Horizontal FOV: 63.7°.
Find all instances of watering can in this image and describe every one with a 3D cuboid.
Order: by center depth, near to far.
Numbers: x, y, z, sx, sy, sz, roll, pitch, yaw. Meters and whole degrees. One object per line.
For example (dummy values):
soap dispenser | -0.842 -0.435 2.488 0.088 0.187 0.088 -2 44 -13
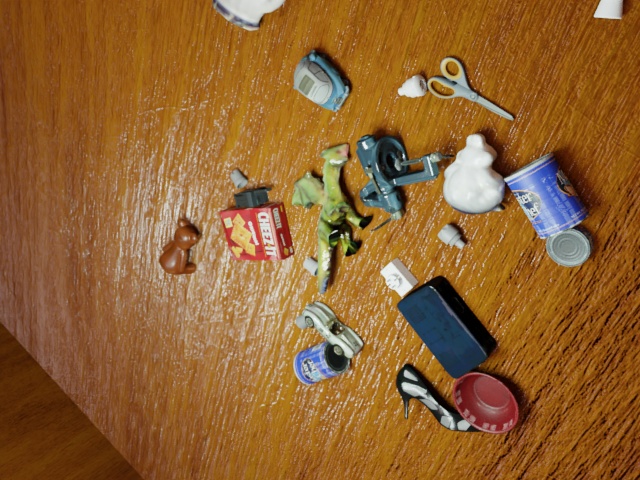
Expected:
watering can | -0.214 -0.687 1.314 0.351 0.105 0.220 44 128 16

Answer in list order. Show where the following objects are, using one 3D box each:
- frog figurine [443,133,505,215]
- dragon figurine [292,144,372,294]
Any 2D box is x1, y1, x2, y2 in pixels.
frog figurine | 0.327 -0.139 1.086 0.139 0.123 0.156 40 143 52
dragon figurine | 0.004 -0.070 1.395 0.247 0.122 0.402 49 129 35
